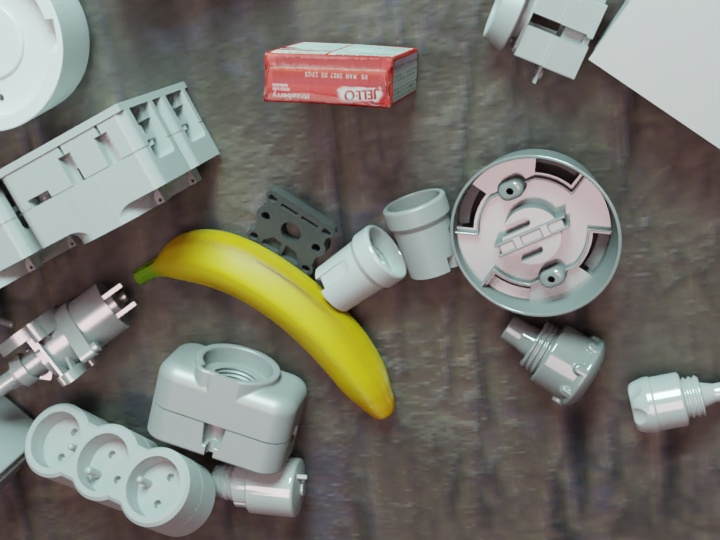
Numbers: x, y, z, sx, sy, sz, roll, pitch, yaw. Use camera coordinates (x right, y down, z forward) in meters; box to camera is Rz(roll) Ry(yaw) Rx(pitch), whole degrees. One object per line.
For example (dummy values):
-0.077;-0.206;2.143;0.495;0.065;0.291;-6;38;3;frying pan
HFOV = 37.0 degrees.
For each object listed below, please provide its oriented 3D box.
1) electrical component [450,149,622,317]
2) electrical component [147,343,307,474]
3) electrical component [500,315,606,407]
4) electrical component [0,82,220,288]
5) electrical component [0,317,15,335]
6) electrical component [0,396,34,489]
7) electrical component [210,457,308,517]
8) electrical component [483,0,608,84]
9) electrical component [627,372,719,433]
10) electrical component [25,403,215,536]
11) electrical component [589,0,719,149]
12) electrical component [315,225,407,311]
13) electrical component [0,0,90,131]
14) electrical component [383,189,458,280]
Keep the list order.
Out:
0.104;-0.024;0.637;0.099;0.064;0.099;3;107;11;electrical component
-0.087;0.088;0.716;0.095;0.053;0.059;17;109;6;electrical component
0.118;0.052;0.669;0.062;0.048;0.048;32;110;8;electrical component
-0.190;-0.043;0.672;0.186;0.105;0.060;-25;100;18;electrical component
-0.275;0.030;0.732;0.077;0.065;0.047;15;109;7;electrical component
-0.293;0.118;0.740;0.109;0.108;0.056;41;112;-2;electrical component
-0.072;0.146;0.738;0.078;0.040;0.040;3;107;11;electrical component
0.104;-0.142;0.613;0.055;0.048;0.066;21;110;-3;electrical component
0.199;0.080;0.664;0.061;0.035;0.035;-13;103;13;electrical component
-0.158;0.140;0.741;0.138;0.073;0.052;18;75;27;electrical component
0.221;-0.164;0.573;0.105;0.060;0.186;34;110;0;electrical component
0.000;0.000;0.680;0.046;0.040;0.040;-35;97;24;electrical component
-0.222;-0.144;0.672;0.108;0.060;0.108;3;107;11;electrical component
0.040;-0.022;0.665;0.040;0.040;0.046;-15;108;16;electrical component
